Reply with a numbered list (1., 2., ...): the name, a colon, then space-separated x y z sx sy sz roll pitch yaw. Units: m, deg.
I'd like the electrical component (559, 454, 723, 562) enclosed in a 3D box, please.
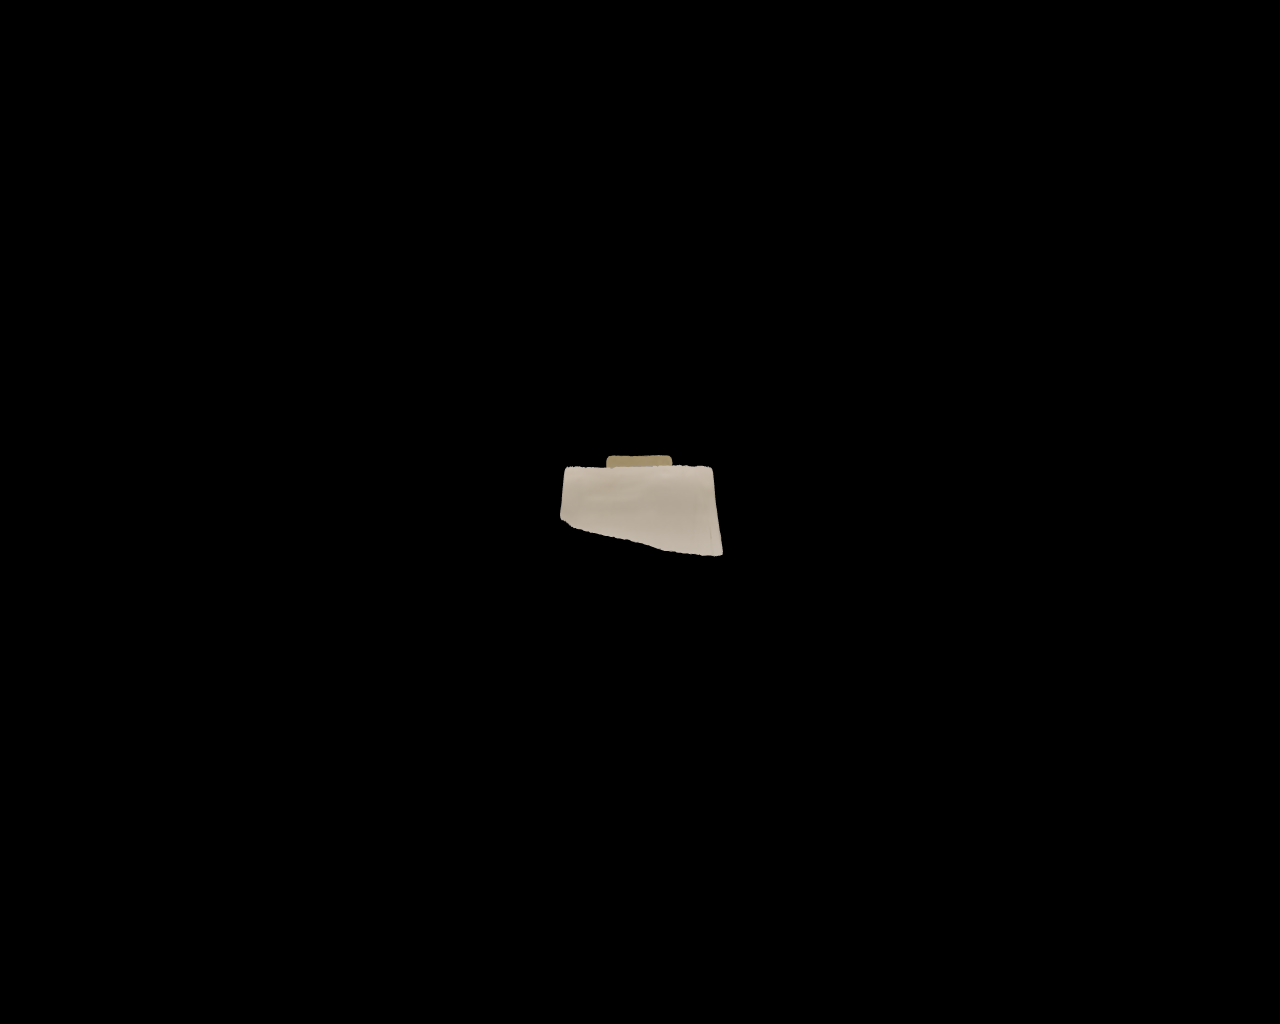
1. electrical component: 0.001 -0.003 0.650 0.099 0.064 0.099 0 0 0
